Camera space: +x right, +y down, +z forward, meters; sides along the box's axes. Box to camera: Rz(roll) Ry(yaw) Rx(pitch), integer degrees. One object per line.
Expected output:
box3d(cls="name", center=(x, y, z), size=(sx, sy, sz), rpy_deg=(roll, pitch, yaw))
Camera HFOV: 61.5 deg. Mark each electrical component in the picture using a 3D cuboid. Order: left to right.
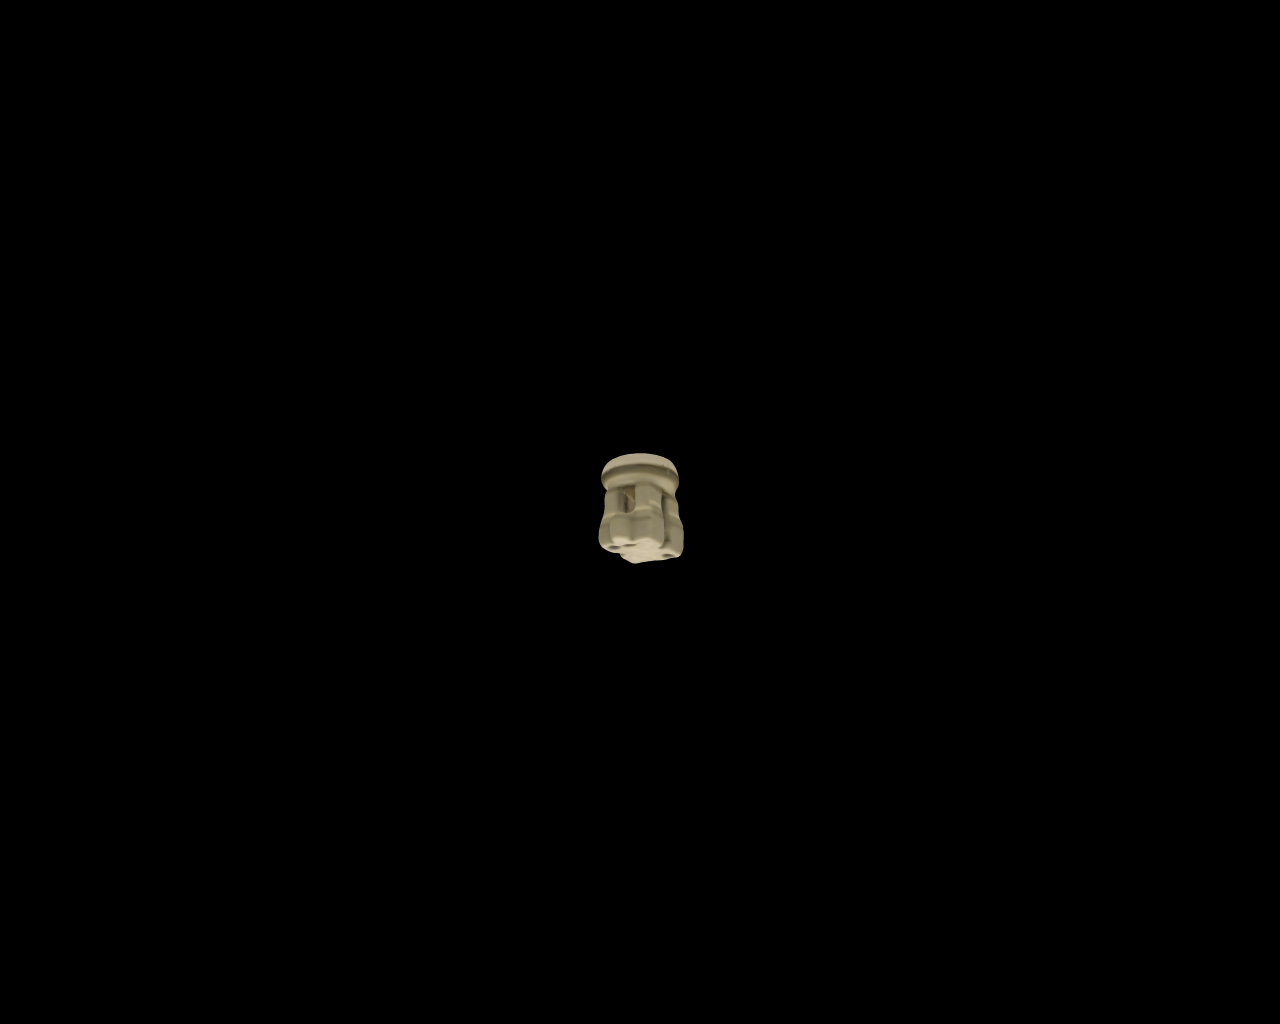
box3d(cls="electrical component", center=(0.001, -0.003, 0.650), size=(0.048, 0.055, 0.066), rpy_deg=(-10, -23, 26))
